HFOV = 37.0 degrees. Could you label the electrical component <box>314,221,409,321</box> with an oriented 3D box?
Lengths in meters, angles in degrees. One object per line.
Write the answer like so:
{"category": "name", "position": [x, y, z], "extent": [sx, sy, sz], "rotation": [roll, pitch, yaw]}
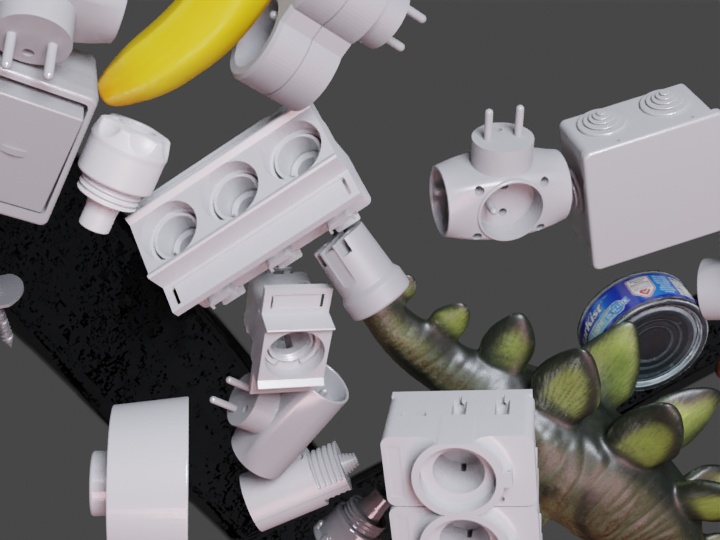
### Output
{"category": "electrical component", "position": [0.000, 0.000, 0.627], "extent": [0.040, 0.040, 0.046], "rotation": [-33, 100, 9]}

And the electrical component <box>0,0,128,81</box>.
{"category": "electrical component", "position": [-0.152, -0.125, 0.508], "extent": [0.077, 0.079, 0.044], "rotation": [12, 150, -23]}

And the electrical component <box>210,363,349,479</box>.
{"category": "electrical component", "position": [-0.061, 0.092, 0.713], "extent": [0.079, 0.043, 0.077], "rotation": [27, 114, -31]}

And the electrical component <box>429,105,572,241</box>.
{"category": "electrical component", "position": [0.084, -0.061, 0.642], "extent": [0.077, 0.044, 0.079], "rotation": [-9, 126, -10]}

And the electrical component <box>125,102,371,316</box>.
{"category": "electrical component", "position": [-0.060, -0.033, 0.608], "extent": [0.121, 0.078, 0.063], "rotation": [-32, 149, 8]}

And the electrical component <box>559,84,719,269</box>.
{"category": "electrical component", "position": [0.174, -0.059, 0.666], "extent": [0.100, 0.048, 0.099], "rotation": [-18, 128, -3]}

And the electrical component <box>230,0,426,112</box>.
{"category": "electrical component", "position": [0.001, -0.139, 0.556], "extent": [0.074, 0.052, 0.138], "rotation": [26, 115, -30]}

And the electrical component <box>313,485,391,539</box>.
{"category": "electrical component", "position": [-0.001, 0.188, 0.801], "extent": [0.048, 0.048, 0.062], "rotation": [32, 104, -32]}

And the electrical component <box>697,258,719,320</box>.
{"category": "electrical component", "position": [0.282, 0.010, 0.742], "extent": [0.079, 0.077, 0.043], "rotation": [-9, 96, -56]}

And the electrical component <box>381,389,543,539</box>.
{"category": "electrical component", "position": [0.067, 0.155, 0.672], "extent": [0.089, 0.061, 0.150], "rotation": [-2, 114, 11]}

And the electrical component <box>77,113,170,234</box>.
{"category": "electrical component", "position": [-0.133, -0.050, 0.583], "extent": [0.043, 0.043, 0.062], "rotation": [20, 105, -27]}

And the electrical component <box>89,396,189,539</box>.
{"category": "electrical component", "position": [-0.140, 0.135, 0.685], "extent": [0.060, 0.108, 0.108], "rotation": [0, 125, -9]}

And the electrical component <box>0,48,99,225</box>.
{"category": "electrical component", "position": [-0.179, -0.068, 0.550], "extent": [0.062, 0.061, 0.096], "rotation": [17, 119, -26]}

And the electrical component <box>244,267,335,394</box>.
{"category": "electrical component", "position": [-0.046, 0.035, 0.662], "extent": [0.042, 0.063, 0.081], "rotation": [-1, 126, -19]}

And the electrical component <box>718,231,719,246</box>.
{"category": "electrical component", "position": [0.269, -0.056, 0.686], "extent": [0.062, 0.061, 0.096], "rotation": [-6, 107, -12]}

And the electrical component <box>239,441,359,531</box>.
{"category": "electrical component", "position": [-0.039, 0.149, 0.761], "extent": [0.081, 0.043, 0.043], "rotation": [-23, 128, 1]}
